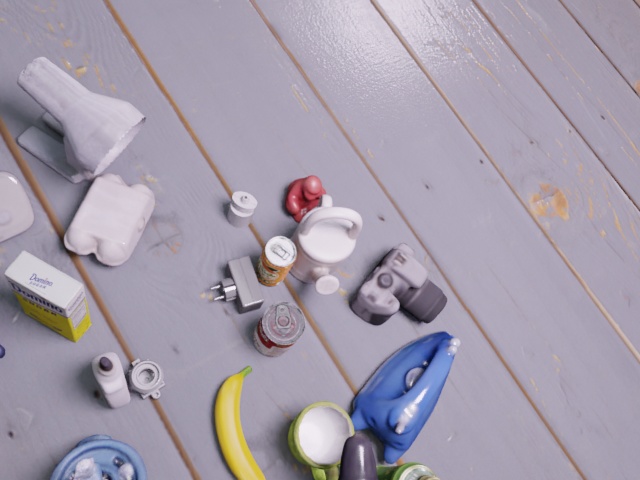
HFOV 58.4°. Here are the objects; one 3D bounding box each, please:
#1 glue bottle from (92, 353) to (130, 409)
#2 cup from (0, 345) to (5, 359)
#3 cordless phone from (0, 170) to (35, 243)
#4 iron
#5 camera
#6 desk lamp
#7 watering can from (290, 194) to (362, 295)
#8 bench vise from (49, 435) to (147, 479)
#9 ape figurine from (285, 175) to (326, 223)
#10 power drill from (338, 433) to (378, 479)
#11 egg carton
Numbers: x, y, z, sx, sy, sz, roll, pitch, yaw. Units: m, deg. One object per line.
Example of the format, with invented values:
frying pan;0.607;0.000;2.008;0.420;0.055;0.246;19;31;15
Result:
glue bottle;-0.290;0.186;0.791;0.037;0.173;0.078;-22;75;-23
cup;-0.481;0.133;0.801;0.118;0.095;0.092;36;63;0
cordless phone;-0.507;-0.060;0.823;0.148;0.185;0.094;-28;78;-25
iron;0.164;0.227;0.927;0.118;0.141;0.259;41;63;3
camera;0.149;0.092;1.002;0.137;0.100;0.143;39;63;2
desk lamp;-0.379;-0.174;0.893;0.203;0.213;0.118;34;63;0
watering can;0.011;0.004;0.946;0.101;0.194;0.173;-15;73;-21
bench vise;-0.258;0.338;0.711;0.122;0.219;0.207;-31;79;-25
ape figurine;-0.023;-0.084;1.030;0.078;0.092;0.076;-8;70;-19
power drill;0.031;0.391;0.781;0.076;0.208;0.229;1;68;-16
egg carton;-0.337;-0.034;0.928;0.107;0.069;0.150;19;64;-8
